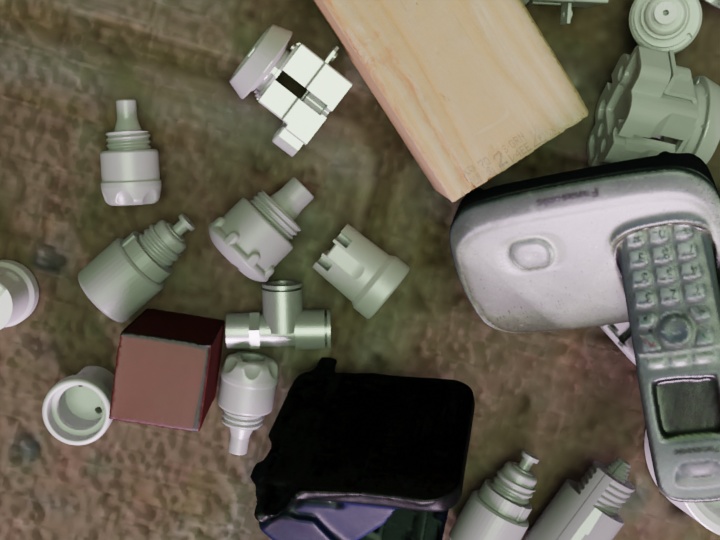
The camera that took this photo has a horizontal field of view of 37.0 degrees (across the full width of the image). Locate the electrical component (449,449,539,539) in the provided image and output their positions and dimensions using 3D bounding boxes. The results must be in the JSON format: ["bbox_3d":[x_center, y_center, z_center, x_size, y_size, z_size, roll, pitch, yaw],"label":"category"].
[{"bbox_3d":[0.087,0.148,0.668,0.040,0.040,0.078,28,97,-5],"label":"electrical component"}]

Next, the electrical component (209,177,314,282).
[{"bbox_3d":[-0.055,-0.027,0.636,0.062,0.048,0.048,-45,97,-2],"label":"electrical component"}]

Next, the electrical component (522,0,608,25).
[{"bbox_3d":[0.111,-0.175,0.617,0.055,0.048,0.066,1,100,-9],"label":"electrical component"}]

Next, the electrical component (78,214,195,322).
[{"bbox_3d":[-0.131,-0.004,0.639,0.078,0.040,0.040,-41,98,5],"label":"electrical component"}]

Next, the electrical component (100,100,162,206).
[{"bbox_3d":[-0.136,-0.069,0.632,0.035,0.035,0.061,-3,96,-1],"label":"electrical component"}]

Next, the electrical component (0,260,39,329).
[{"bbox_3d":[-0.216,0.017,0.637,0.040,0.046,0.040,0,99,-1],"label":"electrical component"}]

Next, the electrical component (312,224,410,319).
[{"bbox_3d":[0.000,0.000,0.644,0.046,0.040,0.040,39,96,0],"label":"electrical component"}]

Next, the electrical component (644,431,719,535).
[{"bbox_3d":[0.236,0.112,0.656,0.108,0.060,0.108,0,99,-2],"label":"electrical component"}]

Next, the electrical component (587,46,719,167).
[{"bbox_3d":[0.173,-0.088,0.622,0.057,0.058,0.078,11,139,-6],"label":"electrical component"}]

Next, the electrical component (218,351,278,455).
[{"bbox_3d":[-0.070,0.083,0.657,0.035,0.035,0.061,9,101,-3],"label":"electrical component"}]

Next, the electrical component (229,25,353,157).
[{"bbox_3d":[-0.041,-0.109,0.623,0.055,0.048,0.066,37,96,-14],"label":"electrical component"}]

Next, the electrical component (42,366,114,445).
[{"bbox_3d":[-0.166,0.080,0.648,0.040,0.046,0.040,0,99,-1],"label":"electrical component"}]

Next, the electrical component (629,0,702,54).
[{"bbox_3d":[0.173,-0.143,0.610,0.040,0.078,0.040,2,99,15],"label":"electrical component"}]

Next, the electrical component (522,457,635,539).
[{"bbox_3d":[0.141,0.151,0.668,0.043,0.043,0.081,34,96,-6],"label":"electrical component"}]

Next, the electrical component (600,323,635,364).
[{"bbox_3d":[0.211,0.017,0.633,0.121,0.063,0.079,-44,129,5],"label":"electrical component"}]
